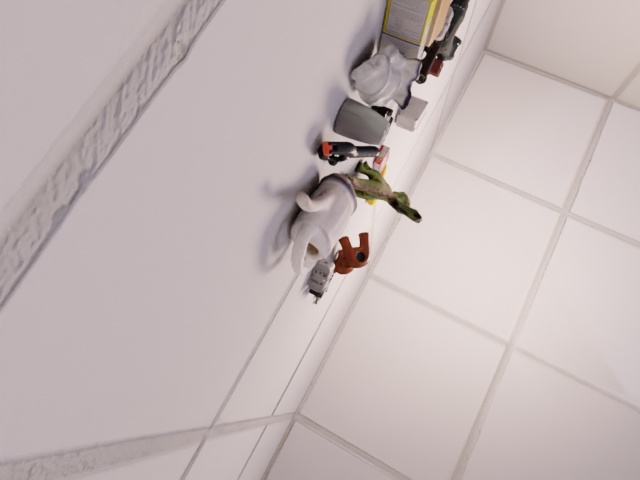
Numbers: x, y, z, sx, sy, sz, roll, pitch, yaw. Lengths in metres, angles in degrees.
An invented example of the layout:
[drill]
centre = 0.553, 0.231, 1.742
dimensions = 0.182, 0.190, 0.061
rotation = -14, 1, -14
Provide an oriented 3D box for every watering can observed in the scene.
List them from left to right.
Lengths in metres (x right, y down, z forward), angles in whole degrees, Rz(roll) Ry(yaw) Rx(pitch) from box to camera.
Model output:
[watering can]
centre = 0.003, -0.056, 1.112
dimensions = 0.229, 0.104, 0.340
rotation = -59, 168, -29

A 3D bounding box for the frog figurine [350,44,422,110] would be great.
[frog figurine]
centre = 0.119, -0.345, 1.084
dimensions = 0.160, 0.125, 0.134
rotation = -5, 150, -32

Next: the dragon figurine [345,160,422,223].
[dragon figurine]
centre = 0.204, -0.129, 1.537
dimensions = 0.121, 0.243, 0.413
rotation = -62, 171, 14
